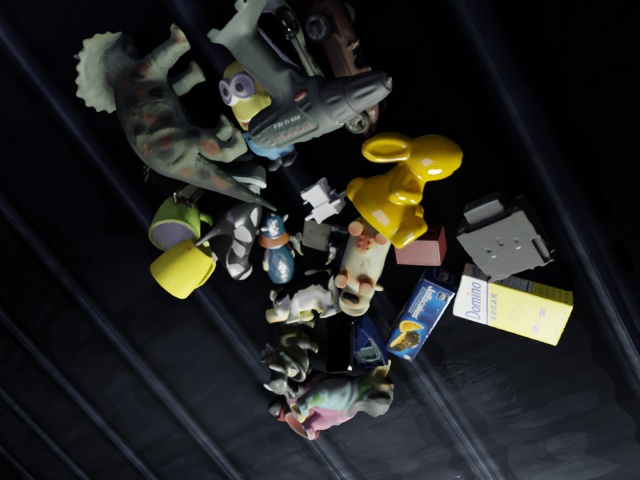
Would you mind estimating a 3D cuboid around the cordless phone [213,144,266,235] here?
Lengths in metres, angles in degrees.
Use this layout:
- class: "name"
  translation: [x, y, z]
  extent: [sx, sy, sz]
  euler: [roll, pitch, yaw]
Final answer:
- class: "cordless phone"
  translation: [-0.170, -0.082, 0.977]
  extent: [0.147, 0.089, 0.184]
  euler: [4, 136, -1]

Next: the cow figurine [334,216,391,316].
- class: "cow figurine"
  translation: [0.074, 0.045, 0.944]
  extent: [0.086, 0.127, 0.194]
  euler: [18, 113, 12]

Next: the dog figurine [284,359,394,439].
- class: "dog figurine"
  translation: [0.045, 0.305, 1.112]
  extent: [0.192, 0.219, 0.108]
  euler: [-138, 33, -57]

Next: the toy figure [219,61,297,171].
- class: "toy figure"
  translation: [-0.097, -0.203, 0.871]
  extent: [0.082, 0.089, 0.180]
  euler: [-23, 121, 13]

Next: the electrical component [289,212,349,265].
- class: "electrical component"
  translation: [-0.003, -0.004, 0.981]
  extent: [0.102, 0.045, 0.078]
  euler: [21, 129, 11]

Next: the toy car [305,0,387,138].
- class: "toy car"
  translation: [0.046, -0.246, 0.768]
  extent: [0.053, 0.089, 0.202]
  euler: [-11, 115, 34]

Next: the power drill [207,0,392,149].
- class: "power drill"
  translation: [-0.039, -0.234, 0.724]
  extent: [0.232, 0.086, 0.207]
  euler: [-24, 114, 41]

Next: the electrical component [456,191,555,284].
- class: "electrical component"
  translation: [0.284, -0.009, 0.839]
  extent: [0.115, 0.058, 0.134]
  euler: [-28, 107, 34]

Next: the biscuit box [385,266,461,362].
- class: "biscuit box"
  translation: [0.183, 0.132, 0.975]
  extent: [0.063, 0.059, 0.202]
  euler: [26, 129, 7]

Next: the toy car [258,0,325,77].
- class: "toy car"
  translation: [-0.045, -0.268, 0.819]
  extent: [0.074, 0.056, 0.201]
  euler: [-19, 113, 26]

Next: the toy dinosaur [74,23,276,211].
- class: "toy dinosaur"
  translation: [-0.244, -0.184, 0.846]
  extent: [0.192, 0.131, 0.405]
  euler: [-29, 84, -3]

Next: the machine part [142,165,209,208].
- class: "machine part"
  translation: [-0.275, -0.112, 1.022]
  extent: [0.139, 0.084, 0.039]
  euler: [25, 155, 19]

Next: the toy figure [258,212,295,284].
- class: "toy figure"
  translation: [-0.085, 0.012, 1.017]
  extent: [0.058, 0.064, 0.154]
  euler: [10, 126, 28]

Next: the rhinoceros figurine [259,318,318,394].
- class: "rhinoceros figurine"
  translation: [-0.063, 0.220, 1.072]
  extent: [0.112, 0.190, 0.073]
  euler: [14, 125, -8]

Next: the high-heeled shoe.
- class: "high-heeled shoe"
  translation: [-0.137, -0.007, 1.001]
  extent: [0.145, 0.248, 0.086]
  euler: [-36, 70, 2]

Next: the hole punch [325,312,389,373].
- class: "hole punch"
  translation: [0.070, 0.197, 1.039]
  extent: [0.092, 0.115, 0.142]
  euler: [5, 165, -19]

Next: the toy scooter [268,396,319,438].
- class: "toy scooter"
  translation: [-0.027, 0.403, 1.243]
  extent: [0.135, 0.075, 0.184]
  euler: [48, 131, -8]

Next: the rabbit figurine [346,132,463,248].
- class: "rabbit figurine"
  translation: [0.134, -0.100, 0.831]
  extent: [0.162, 0.122, 0.173]
  euler: [47, 114, 1]

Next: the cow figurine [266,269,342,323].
- class: "cow figurine"
  translation: [-0.041, 0.113, 1.056]
  extent: [0.167, 0.068, 0.098]
  euler: [-13, 85, 28]

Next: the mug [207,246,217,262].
- class: "mug"
  translation: [-0.275, 0.026, 1.111]
  extent: [0.107, 0.081, 0.109]
  euler: [42, 138, 6]
